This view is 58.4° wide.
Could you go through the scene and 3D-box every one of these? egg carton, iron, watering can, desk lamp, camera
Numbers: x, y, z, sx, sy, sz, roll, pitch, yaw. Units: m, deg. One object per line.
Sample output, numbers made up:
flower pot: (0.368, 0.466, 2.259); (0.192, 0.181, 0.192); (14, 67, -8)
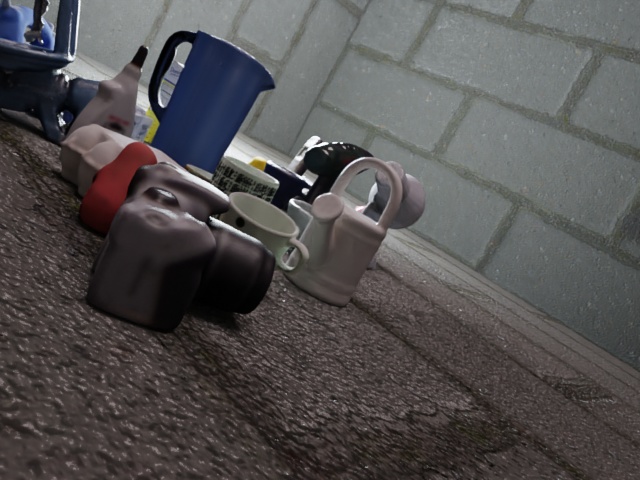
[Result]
egg carton: (-0.221, -0.076, 0.670); (0.107, 0.069, 0.151); (36, 10, 37)
iron: (-0.504, -0.329, 0.974); (0.119, 0.141, 0.258); (28, 8, -7)
watering can: (0.038, -0.018, 0.756); (0.101, 0.194, 0.173); (30, 8, 2)
desk lamp: (0.121, -0.053, 1.171); (0.117, 0.213, 0.204); (32, 9, 20)
camera: (-0.101, 0.007, 0.467); (0.137, 0.101, 0.143); (26, 9, -20)

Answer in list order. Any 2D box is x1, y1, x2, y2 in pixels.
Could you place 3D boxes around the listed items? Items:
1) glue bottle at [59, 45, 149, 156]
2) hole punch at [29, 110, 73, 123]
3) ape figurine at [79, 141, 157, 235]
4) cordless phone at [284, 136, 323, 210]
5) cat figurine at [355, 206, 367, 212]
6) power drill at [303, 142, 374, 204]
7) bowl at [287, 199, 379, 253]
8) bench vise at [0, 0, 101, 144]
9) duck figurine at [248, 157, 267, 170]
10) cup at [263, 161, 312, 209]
glue bottle: (-0.260, -0.168, 0.725); (0.037, 0.173, 0.078); (32, 9, 21)
hole punch: (-0.390, -0.223, 0.900); (0.101, 0.091, 0.108); (27, 9, -15)
ape figurine: (-0.187, -0.051, 0.555); (0.077, 0.092, 0.076); (33, 9, 22)
cordless phone: (-0.041, -0.159, 1.357); (0.094, 0.185, 0.147); (24, 10, -32)
cat figurine: (0.102, -0.034, 1.331); (0.067, 0.117, 0.127); (28, 8, -10)
power drill: (0.018, -0.106, 1.161); (0.075, 0.208, 0.230); (33, 9, 22)
bowl: (0.009, 0.003, 0.943); (0.167, 0.074, 0.167); (29, 8, -4)
bench vise: (-0.351, -0.253, 0.768); (0.208, 0.219, 0.121); (22, 11, -42)
duck figurine: (-0.144, -0.139, 1.239); (0.077, 0.086, 0.104); (28, 8, -9)
cup: (-0.077, -0.096, 1.178); (0.118, 0.095, 0.091); (29, 8, -5)
